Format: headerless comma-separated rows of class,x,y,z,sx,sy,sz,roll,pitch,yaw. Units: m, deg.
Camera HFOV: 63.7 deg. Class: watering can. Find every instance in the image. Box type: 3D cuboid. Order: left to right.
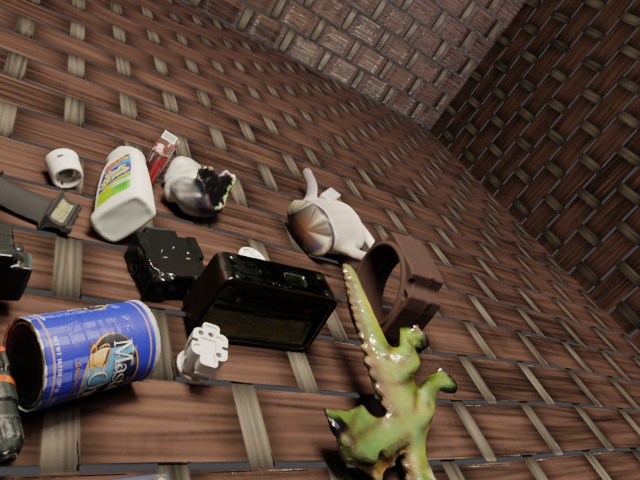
watering can,0.004,-0.064,1.276,0.225,0.102,0.353,-2,45,-52

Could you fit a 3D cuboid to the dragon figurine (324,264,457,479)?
dragon figurine,0.095,0.243,0.802,0.412,0.120,0.245,55,33,7

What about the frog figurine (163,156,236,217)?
frog figurine,-0.270,-0.110,1.067,0.160,0.121,0.139,7,19,32
